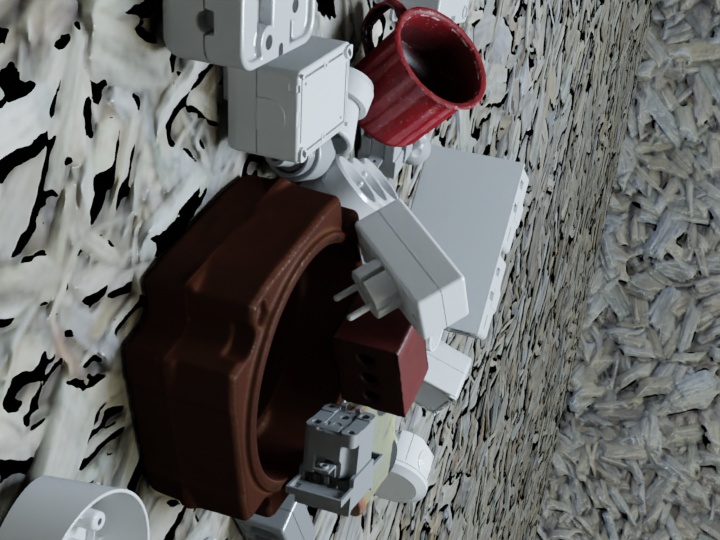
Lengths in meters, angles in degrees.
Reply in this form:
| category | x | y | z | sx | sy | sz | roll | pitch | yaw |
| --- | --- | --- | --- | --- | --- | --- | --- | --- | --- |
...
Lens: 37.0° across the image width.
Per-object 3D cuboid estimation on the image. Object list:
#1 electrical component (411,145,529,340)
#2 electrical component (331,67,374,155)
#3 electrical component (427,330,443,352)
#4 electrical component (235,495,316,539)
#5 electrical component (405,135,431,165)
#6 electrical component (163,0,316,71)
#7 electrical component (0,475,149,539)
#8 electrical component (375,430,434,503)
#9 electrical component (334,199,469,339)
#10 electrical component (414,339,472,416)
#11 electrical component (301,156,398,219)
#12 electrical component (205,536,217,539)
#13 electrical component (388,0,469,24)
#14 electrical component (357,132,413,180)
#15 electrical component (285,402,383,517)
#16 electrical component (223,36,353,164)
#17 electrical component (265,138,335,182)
| category | x | y | z | sx | sy | sz | roll | pitch | yaw |
| --- | --- | --- | --- | --- | --- | --- | --- | --- | --- |
| electrical component | 0.106 | -0.029 | 1.155 | 0.060 | 0.105 | 0.186 | 35 | 70 | -70 |
| electrical component | -0.018 | -0.123 | 0.827 | 0.045 | 0.045 | 0.055 | 66 | 41 | -61 |
| electrical component | 0.045 | 0.034 | 1.068 | 0.043 | 0.077 | 0.079 | -5 | 108 | -70 |
| electrical component | -0.064 | 0.200 | 0.920 | 0.083 | 0.047 | 0.075 | 78 | 31 | -53 |
| electrical component | 0.053 | -0.118 | 1.050 | 0.061 | 0.035 | 0.035 | 31 | 74 | -73 |
| electrical component | -0.072 | -0.155 | 0.625 | 0.095 | 0.059 | 0.053 | -46 | 145 | -56 |
| electrical component | -0.160 | 0.162 | 0.581 | 0.099 | 0.064 | 0.099 | 15 | 90 | -84 |
| electrical component | 0.040 | 0.216 | 1.183 | 0.080 | 0.080 | 0.051 | 83 | 22 | -46 |
| electrical component | 0.019 | 0.008 | 0.732 | 0.076 | 0.083 | 0.047 | -30 | 147 | -10 |
| electrical component | 0.062 | 0.101 | 1.154 | 0.061 | 0.096 | 0.061 | -64 | -173 | -31 |
| electrical component | -0.019 | -0.049 | 0.863 | 0.074 | 0.052 | 0.138 | -37 | 176 | 13 |
| electrical component | -0.119 | 0.260 | 0.806 | 0.100 | 0.048 | 0.099 | -15 | 118 | -69 |
| electrical component | 0.069 | -0.267 | 0.971 | 0.100 | 0.048 | 0.099 | -32 | 134 | -62 |
| electrical component | 0.024 | -0.119 | 0.950 | 0.055 | 0.048 | 0.066 | 95 | 19 | -47 |
| electrical component | -0.016 | 0.131 | 0.755 | 0.081 | 0.042 | 0.063 | -34 | 132 | -64 |
| electrical component | -0.047 | -0.119 | 0.719 | 0.096 | 0.061 | 0.061 | -48 | 146 | -55 |
| electrical component | -0.047 | -0.085 | 0.772 | 0.062 | 0.043 | 0.043 | -21 | 123 | -66 |
